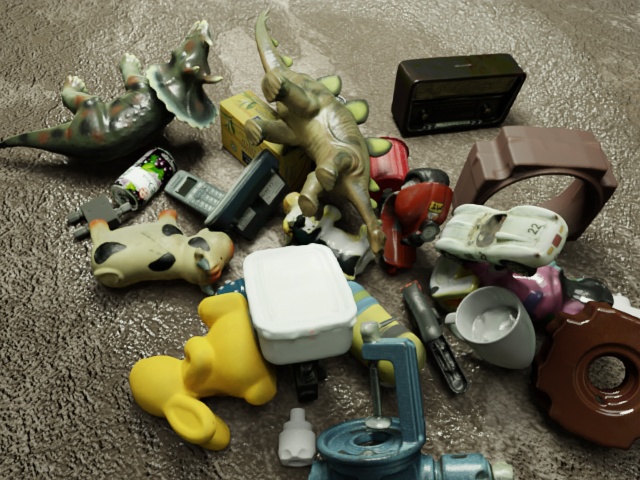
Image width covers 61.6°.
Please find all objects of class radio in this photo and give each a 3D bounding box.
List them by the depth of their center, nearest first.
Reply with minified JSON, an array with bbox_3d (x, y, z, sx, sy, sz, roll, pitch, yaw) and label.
[{"bbox_3d":[0.253,-0.272,1.012,0.230,0.131,0.073,-7,53,-12],"label":"radio"}]

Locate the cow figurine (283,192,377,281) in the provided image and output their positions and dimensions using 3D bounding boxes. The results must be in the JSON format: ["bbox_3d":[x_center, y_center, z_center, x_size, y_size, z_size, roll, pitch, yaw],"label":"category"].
[{"bbox_3d":[-0.003,-0.002,0.812,0.167,0.068,0.098,30,61,19],"label":"cow figurine"}]

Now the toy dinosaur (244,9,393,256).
[{"bbox_3d":[-0.013,-0.183,0.810,0.198,0.105,0.471,-15,71,-48],"label":"toy dinosaur"}]

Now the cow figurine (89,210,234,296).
[{"bbox_3d":[-0.219,0.022,0.756,0.195,0.085,0.127,-8,47,-15],"label":"cow figurine"}]

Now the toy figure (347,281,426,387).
[{"bbox_3d":[0.057,0.115,0.705,0.082,0.089,0.180,-44,68,-2],"label":"toy figure"}]

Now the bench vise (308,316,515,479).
[{"bbox_3d":[0.090,0.205,0.576,0.224,0.129,0.240,-7,90,22],"label":"bench vise"}]

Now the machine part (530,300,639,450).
[{"bbox_3d":[0.353,0.165,0.659,0.180,0.056,0.179,1,92,16],"label":"machine part"}]

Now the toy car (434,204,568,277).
[{"bbox_3d":[0.215,-0.005,0.669,0.056,0.202,0.073,36,80,-23],"label":"toy car"}]

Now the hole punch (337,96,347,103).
[{"bbox_3d":[-0.014,-0.205,0.972,0.142,0.092,0.115,27,83,11],"label":"hole punch"}]

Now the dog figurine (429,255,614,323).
[{"bbox_3d":[0.289,0.082,0.758,0.219,0.191,0.108,38,47,-19],"label":"dog figurine"}]

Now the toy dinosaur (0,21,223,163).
[{"bbox_3d":[-0.328,-0.195,0.871,0.405,0.131,0.192,-34,47,-6],"label":"toy dinosaur"}]

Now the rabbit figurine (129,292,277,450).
[{"bbox_3d":[-0.142,0.168,0.648,0.173,0.121,0.162,-17,63,-1],"label":"rabbit figurine"}]

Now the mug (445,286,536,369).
[{"bbox_3d":[0.221,0.122,0.687,0.110,0.107,0.081,-12,45,39],"label":"mug"}]

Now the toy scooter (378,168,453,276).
[{"bbox_3d":[0.131,-0.020,0.789,0.075,0.184,0.135,12,74,-16],"label":"toy scooter"}]

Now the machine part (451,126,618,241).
[{"bbox_3d":[0.315,-0.068,0.809,0.202,0.200,0.087,4,53,-3],"label":"machine part"}]

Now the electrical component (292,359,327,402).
[{"bbox_3d":[-0.011,0.151,0.661,0.045,0.102,0.078,-9,45,-8],"label":"electrical component"}]

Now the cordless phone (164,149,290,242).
[{"bbox_3d":[-0.154,-0.091,0.848,0.184,0.088,0.146,28,77,35],"label":"cordless phone"}]

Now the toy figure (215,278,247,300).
[{"bbox_3d":[-0.068,0.060,0.748,0.154,0.064,0.058,-24,86,1],"label":"toy figure"}]

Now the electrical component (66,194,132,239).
[{"bbox_3d":[-0.338,-0.040,0.824,0.094,0.021,0.063,-30,59,-11],"label":"electrical component"}]

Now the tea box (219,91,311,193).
[{"bbox_3d":[-0.094,-0.164,0.910,0.068,0.098,0.170,-34,60,-29],"label":"tea box"}]
